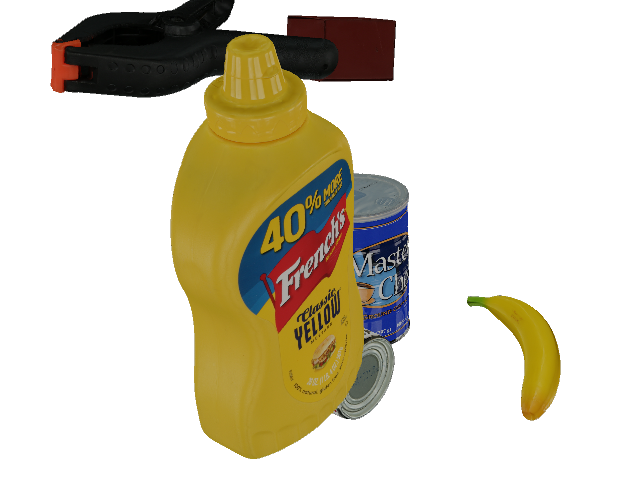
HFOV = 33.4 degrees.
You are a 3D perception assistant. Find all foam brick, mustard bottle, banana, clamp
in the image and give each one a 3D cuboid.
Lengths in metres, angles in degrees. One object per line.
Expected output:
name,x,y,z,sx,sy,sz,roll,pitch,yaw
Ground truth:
foam brick,0.017,-0.160,0.889,0.078,0.051,0.053,-7,17,-36
mustard bottle,-0.022,0.000,0.466,0.058,0.192,0.096,23,45,32
banana,0.219,0.116,1.140,0.069,0.037,0.198,-24,34,4
clamp,-0.088,-0.122,0.645,0.171,0.039,0.120,-10,31,-32

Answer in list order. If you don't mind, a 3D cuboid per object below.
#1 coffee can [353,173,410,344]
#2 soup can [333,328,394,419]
coffee can,0.034,0.020,1.017,0.103,0.140,0.103,-2,25,1
soup can,-0.003,0.087,0.812,0.102,0.068,0.068,22,14,37
